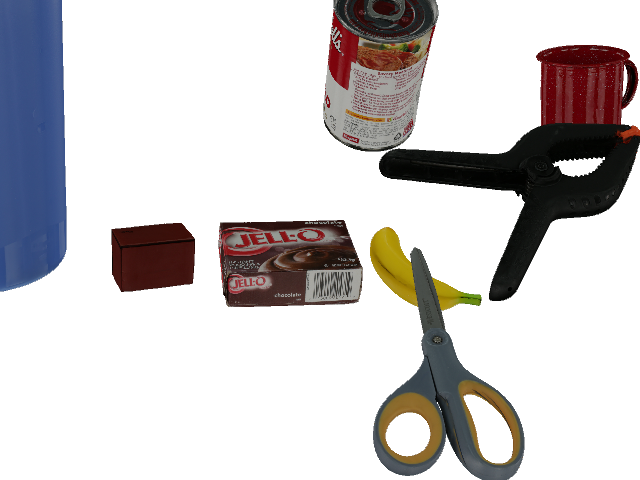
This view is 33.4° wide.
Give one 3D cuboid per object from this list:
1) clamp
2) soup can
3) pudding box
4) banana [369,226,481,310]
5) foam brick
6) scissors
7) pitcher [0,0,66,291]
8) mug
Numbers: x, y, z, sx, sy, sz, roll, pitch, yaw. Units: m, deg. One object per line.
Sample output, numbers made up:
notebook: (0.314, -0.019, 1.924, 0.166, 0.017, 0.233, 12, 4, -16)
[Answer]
clamp: (0.172, -0.038, 0.839, 0.209, 0.165, 0.036, -17, -39, -15)
soup can: (0.038, -0.118, 0.720, 0.068, 0.068, 0.102, 0, -39, -5)
pudding box: (-0.027, 0.018, 0.896, 0.113, 0.039, 0.090, 0, 28, -10)
banana: (0.097, 0.034, 1.196, 0.069, 0.037, 0.198, 3, 23, -31)
foam brick: (-0.174, 0.016, 1.104, 0.078, 0.051, 0.053, -6, 22, -20)
scissors: (0.059, 0.076, 0.673, 0.096, 0.016, 0.202, -14, 41, -14)
pitcher: (-0.231, -0.089, 0.672, 0.149, 0.243, 0.145, -4, 26, -11)
mug: (0.280, -0.155, 1.108, 0.117, 0.081, 0.093, -15, 25, -25)
